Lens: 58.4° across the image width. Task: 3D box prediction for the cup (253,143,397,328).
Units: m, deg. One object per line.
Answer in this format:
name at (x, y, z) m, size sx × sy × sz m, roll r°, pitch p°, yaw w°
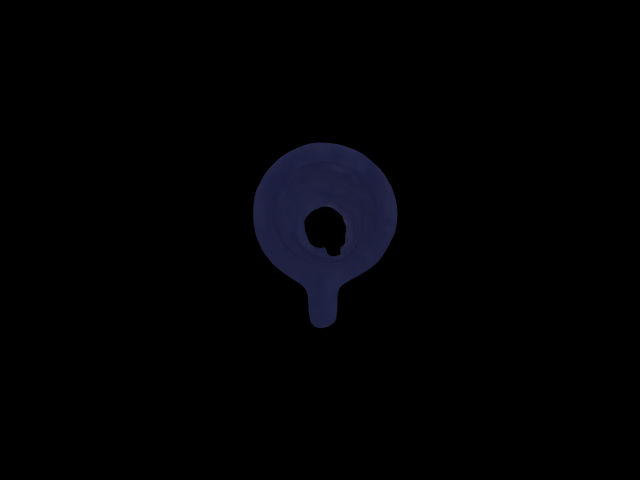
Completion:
cup at (0.004, 0.001, 0.400) m, size 0.091 × 0.095 × 0.118 m, roll 0°, pitch 82°, yaw 0°
